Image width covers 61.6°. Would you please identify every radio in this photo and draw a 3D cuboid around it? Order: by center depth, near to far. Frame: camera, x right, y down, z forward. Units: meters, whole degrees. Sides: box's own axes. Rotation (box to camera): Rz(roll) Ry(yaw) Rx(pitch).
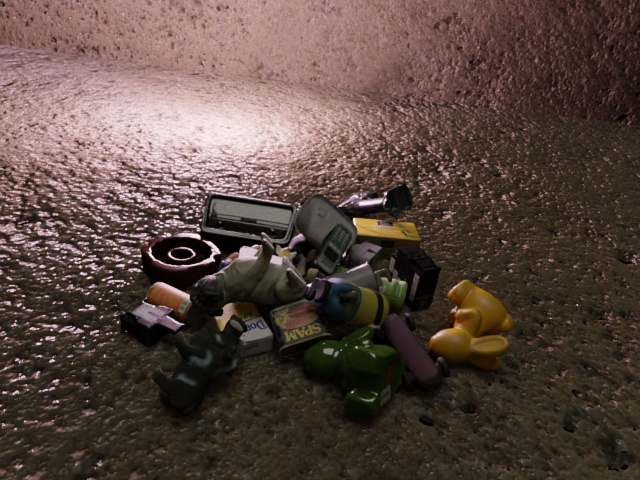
[{"bbox_3d":[-0.179,-0.034,1.338,0.230,0.073,0.131,8,52,1],"label":"radio"}]

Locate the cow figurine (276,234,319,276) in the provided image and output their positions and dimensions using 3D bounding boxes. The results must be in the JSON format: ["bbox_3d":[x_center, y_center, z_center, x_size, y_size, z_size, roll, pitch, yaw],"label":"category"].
[{"bbox_3d":[-0.052,0.030,1.267,0.068,0.098,0.167,23,27,26],"label":"cow figurine"}]

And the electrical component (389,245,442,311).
[{"bbox_3d":[0.211,0.079,1.231,0.058,0.114,0.134,-4,33,-25],"label":"electrical component"}]

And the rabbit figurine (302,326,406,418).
[{"bbox_3d":[0.055,0.212,0.959,0.170,0.121,0.159,9,21,33],"label":"rabbit figurine"}]

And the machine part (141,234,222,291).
[{"bbox_3d":[-0.314,0.047,1.219,0.179,0.056,0.179,6,28,-3],"label":"machine part"}]

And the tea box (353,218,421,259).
[{"bbox_3d":[0.169,-0.002,1.413,0.170,0.068,0.098,4,30,-6],"label":"tea box"}]

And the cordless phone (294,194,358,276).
[{"bbox_3d":[-0.003,-0.004,1.201,0.146,0.089,0.184,43,34,-10],"label":"cordless phone"}]

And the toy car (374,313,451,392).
[{"bbox_3d":[0.171,0.215,1.040,0.089,0.053,0.202,-22,34,-9],"label":"toy car"}]

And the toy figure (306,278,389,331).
[{"bbox_3d":[0.061,0.120,1.029,0.180,0.089,0.082,32,10,-34],"label":"toy figure"}]

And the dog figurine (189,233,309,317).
[{"bbox_3d":[-0.134,0.103,1.041,0.172,0.190,0.121,49,0,-2],"label":"dog figurine"}]

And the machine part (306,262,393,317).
[{"bbox_3d":[0.033,0.109,1.115,0.243,0.079,0.079,-20,34,-5],"label":"machine part"}]

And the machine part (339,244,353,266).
[{"bbox_3d":[0.045,0.046,1.301,0.039,0.084,0.139,33,39,-4],"label":"machine part"}]

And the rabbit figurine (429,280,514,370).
[{"bbox_3d":[0.298,0.193,1.082,0.173,0.121,0.163,-32,56,-30],"label":"rabbit figurine"}]

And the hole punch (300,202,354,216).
[{"bbox_3d":[0.005,-0.032,1.387,0.142,0.115,0.092,14,37,11],"label":"hole punch"}]

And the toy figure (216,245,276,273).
[{"bbox_3d":[-0.173,0.054,1.234,0.154,0.064,0.058,-19,-1,-33],"label":"toy figure"}]

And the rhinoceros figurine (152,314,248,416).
[{"bbox_3d":[-0.195,0.202,0.908,0.112,0.073,0.190,18,47,19],"label":"rhinoceros figurine"}]

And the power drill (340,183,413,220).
[{"bbox_3d":[0.157,-0.107,1.522,0.207,0.085,0.232,0,22,45],"label":"power drill"}]

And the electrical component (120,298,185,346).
[{"bbox_3d":[-0.311,0.161,1.020,0.119,0.047,0.075,18,31,17],"label":"electrical component"}]
